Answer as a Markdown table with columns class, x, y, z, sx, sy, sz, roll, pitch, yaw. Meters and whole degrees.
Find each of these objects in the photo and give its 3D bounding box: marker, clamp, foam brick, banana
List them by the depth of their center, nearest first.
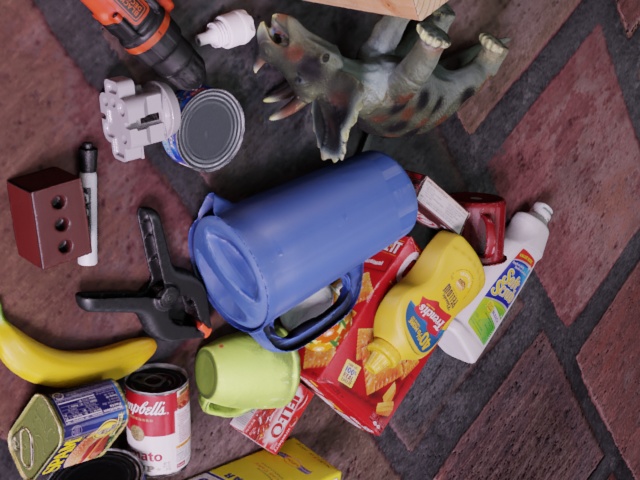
| class | x | y | z | sx | sy | sz | roll | pitch | yaw |
| --- | --- | --- | --- | --- | --- | --- | --- | --- | --- |
| foam brick | -0.249 | -0.021 | 0.982 | 0.052 | 0.051 | 0.078 | -22 | 120 | -36 |
| marker | -0.223 | -0.035 | 1.025 | 0.020 | 0.020 | 0.121 | -12 | 113 | -41 |
| banana | -0.244 | 0.113 | 1.050 | 0.197 | 0.037 | 0.069 | 21 | 92 | -46 |
| clamp | -0.164 | 0.044 | 1.100 | 0.120 | 0.039 | 0.171 | -57 | 139 | -3 |

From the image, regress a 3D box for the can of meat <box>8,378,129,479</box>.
| class | x | y | z | sx | sy | sz | roll | pitch | yaw |
| --- | --- | --- | --- | --- | --- | --- | --- | --- | --- |
| can of meat | -0.244 | 0.183 | 1.041 | 0.083 | 0.057 | 0.102 | -11 | 151 | -45 |

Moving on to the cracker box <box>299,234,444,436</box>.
| class | x | y | z | sx | sy | sz | roll | pitch | yaw |
| --- | --- | --- | --- | --- | --- | --- | --- | --- | --- |
| cracker box | 0.073 | 0.115 | 1.332 | 0.213 | 0.072 | 0.164 | -55 | 135 | -14 |

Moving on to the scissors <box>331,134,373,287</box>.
| class | x | y | z | sx | sy | sz | roll | pitch | yaw |
| --- | --- | --- | --- | --- | --- | --- | --- | --- | --- |
| scissors | 0.015 | -0.036 | 1.256 | 0.096 | 0.016 | 0.202 | -4 | 108 | -43 |

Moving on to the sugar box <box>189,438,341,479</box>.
| class | x | y | z | sx | sy | sz | roll | pitch | yaw |
| --- | --- | --- | --- | --- | --- | --- | --- | --- | --- |
| sugar box | -0.070 | 0.293 | 1.247 | 0.175 | 0.093 | 0.048 | -12 | 117 | -41 |

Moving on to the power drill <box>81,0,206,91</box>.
| class | x | y | z | sx | sy | sz | roll | pitch | yaw |
| --- | --- | --- | --- | --- | --- | --- | --- | --- | --- |
| power drill | -0.131 | -0.256 | 0.993 | 0.184 | 0.057 | 0.187 | 44 | 74 | -40 |

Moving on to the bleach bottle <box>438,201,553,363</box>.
| class | x | y | z | sx | sy | sz | roll | pitch | yaw |
| --- | --- | --- | --- | --- | --- | --- | --- | --- | --- |
| bleach bottle | 0.244 | 0.044 | 1.477 | 0.250 | 0.068 | 0.102 | -53 | 135 | -18 |

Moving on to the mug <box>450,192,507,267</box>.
| class | x | y | z | sx | sy | sz | roll | pitch | yaw |
| --- | --- | --- | --- | --- | --- | --- | --- | --- | --- |
| mug | 0.202 | -0.013 | 1.380 | 0.093 | 0.117 | 0.081 | -1 | 104 | -8 |

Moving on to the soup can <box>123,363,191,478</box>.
| class | x | y | z | sx | sy | sz | roll | pitch | yaw |
| --- | --- | --- | --- | --- | --- | --- | --- | --- | --- |
| soup can | -0.171 | 0.190 | 1.128 | 0.068 | 0.069 | 0.102 | -17 | 117 | -39 |

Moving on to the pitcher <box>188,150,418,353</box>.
| class | x | y | z | sx | sy | sz | roll | pitch | yaw |
| --- | --- | --- | --- | --- | --- | --- | --- | --- | --- |
| pitcher | -0.008 | 0.001 | 1.157 | 0.242 | 0.145 | 0.149 | -27 | 144 | -33 |

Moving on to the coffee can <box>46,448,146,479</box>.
| class | x | y | z | sx | sy | sz | roll | pitch | yaw |
| --- | --- | --- | --- | --- | --- | --- | --- | --- | --- |
| coffee can | -0.220 | 0.301 | 1.100 | 0.102 | 0.103 | 0.140 | -26 | 122 | -35 |

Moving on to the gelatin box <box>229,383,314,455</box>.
| class | x | y | z | sx | sy | sz | roll | pitch | yaw |
| --- | --- | --- | --- | --- | --- | --- | --- | --- | --- |
| gelatin box | -0.055 | 0.201 | 1.271 | 0.089 | 0.030 | 0.073 | -56 | 136 | -11 |

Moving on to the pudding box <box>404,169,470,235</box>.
| class | x | y | z | sx | sy | sz | roll | pitch | yaw |
| --- | --- | --- | --- | --- | --- | --- | --- | --- | --- |
| pudding box | 0.117 | -0.050 | 1.295 | 0.113 | 0.090 | 0.039 | 32 | 83 | -46 |

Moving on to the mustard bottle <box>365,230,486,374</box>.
| class | x | y | z | sx | sy | sz | roll | pitch | yaw |
| --- | --- | --- | --- | --- | --- | --- | --- | --- | --- |
| mustard bottle | 0.118 | 0.085 | 1.271 | 0.191 | 0.058 | 0.096 | -47 | 130 | -22 |

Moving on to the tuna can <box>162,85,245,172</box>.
| class | x | y | z | sx | sy | sz | roll | pitch | yaw |
| --- | --- | --- | --- | --- | --- | --- | --- | --- | --- |
| tuna can | -0.120 | -0.114 | 1.083 | 0.085 | 0.034 | 0.086 | -18 | 118 | -39 |

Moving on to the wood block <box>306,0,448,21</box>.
| class | x | y | z | sx | sy | sz | roll | pitch | yaw |
| --- | --- | --- | --- | --- | --- | --- | --- | --- | --- |
| wood block | 0.041 | -0.287 | 1.045 | 0.090 | 0.206 | 0.090 | -39 | 129 | -26 |
